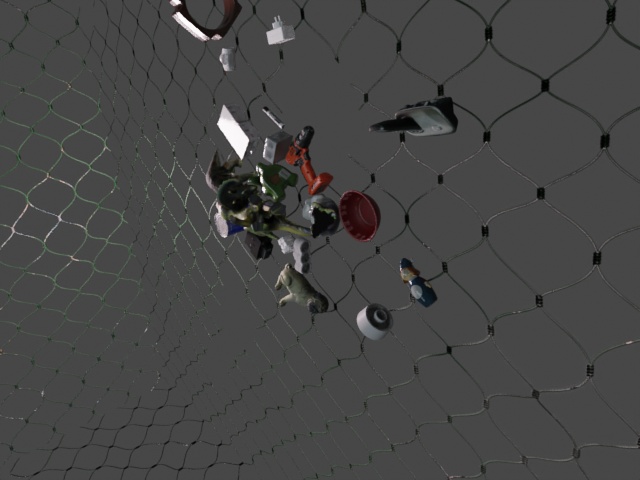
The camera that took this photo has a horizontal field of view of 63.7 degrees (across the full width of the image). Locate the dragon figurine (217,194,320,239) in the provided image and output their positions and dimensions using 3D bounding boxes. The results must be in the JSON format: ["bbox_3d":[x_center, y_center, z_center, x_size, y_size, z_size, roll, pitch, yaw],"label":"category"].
[{"bbox_3d":[-0.186,-0.056,1.834,0.410,0.123,0.240,20,-12,2],"label":"dragon figurine"}]

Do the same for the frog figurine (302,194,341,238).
[{"bbox_3d":[0.005,-0.085,1.688,0.122,0.136,0.161,-20,16,2],"label":"frog figurine"}]
